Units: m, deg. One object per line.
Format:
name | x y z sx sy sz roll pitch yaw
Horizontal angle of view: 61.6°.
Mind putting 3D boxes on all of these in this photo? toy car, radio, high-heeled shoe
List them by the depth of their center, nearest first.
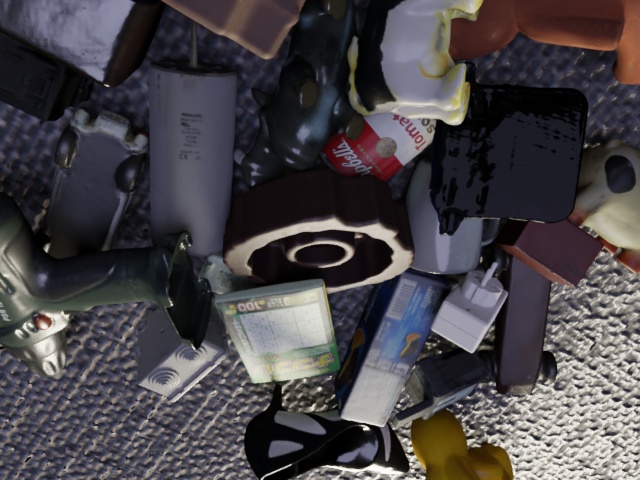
radio | -0.232 -0.209 0.395 0.229 0.131 0.073 28 110 -17
toy car | -0.224 -0.031 0.516 0.073 0.056 0.201 21 115 -16
toy car | 0.229 0.086 0.613 0.089 0.053 0.201 -2 111 1
high-heeled shoe | 0.023 0.255 0.624 0.248 0.145 0.086 32 109 -16

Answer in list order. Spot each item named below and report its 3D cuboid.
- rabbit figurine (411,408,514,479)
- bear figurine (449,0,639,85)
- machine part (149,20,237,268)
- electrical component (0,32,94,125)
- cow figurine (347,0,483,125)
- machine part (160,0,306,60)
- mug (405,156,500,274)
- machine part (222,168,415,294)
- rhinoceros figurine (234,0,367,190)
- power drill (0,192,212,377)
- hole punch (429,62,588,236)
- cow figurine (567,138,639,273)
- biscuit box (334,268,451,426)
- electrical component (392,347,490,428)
rabbit figurine | 0.162 0.290 0.665 0.122 0.162 0.173 -25 97 20
bear figurine | 0.185 -0.192 0.461 0.196 0.120 0.131 -9 163 27
machine part | -0.118 -0.074 0.496 0.079 0.079 0.243 5 115 -7
electrical component | -0.254 -0.155 0.427 0.134 0.115 0.058 26 108 -18
cow figurine | 0.072 -0.175 0.402 0.098 0.068 0.167 7 94 18
machine part | -0.100 -0.214 0.365 0.201 0.201 0.087 26 108 -15
mug | 0.135 -0.029 0.541 0.110 0.081 0.107 -5 110 -12
machine part | -0.001 -0.002 0.504 0.179 0.056 0.179 -4 155 -2
rhinoceros figurine | -0.016 -0.127 0.467 0.073 0.112 0.190 13 102 -41
power drill | -0.208 0.055 0.490 0.207 0.086 0.231 3 135 10
hole punch | 0.155 -0.076 0.469 0.116 0.092 0.142 5 103 5
cow figurine | 0.345 -0.033 0.555 0.195 0.085 0.127 32 114 -16
biscuit box | 0.076 0.111 0.608 0.059 0.063 0.202 16 112 -11
electrical component | 0.127 0.168 0.613 0.119 0.048 0.074 -19 146 -17
